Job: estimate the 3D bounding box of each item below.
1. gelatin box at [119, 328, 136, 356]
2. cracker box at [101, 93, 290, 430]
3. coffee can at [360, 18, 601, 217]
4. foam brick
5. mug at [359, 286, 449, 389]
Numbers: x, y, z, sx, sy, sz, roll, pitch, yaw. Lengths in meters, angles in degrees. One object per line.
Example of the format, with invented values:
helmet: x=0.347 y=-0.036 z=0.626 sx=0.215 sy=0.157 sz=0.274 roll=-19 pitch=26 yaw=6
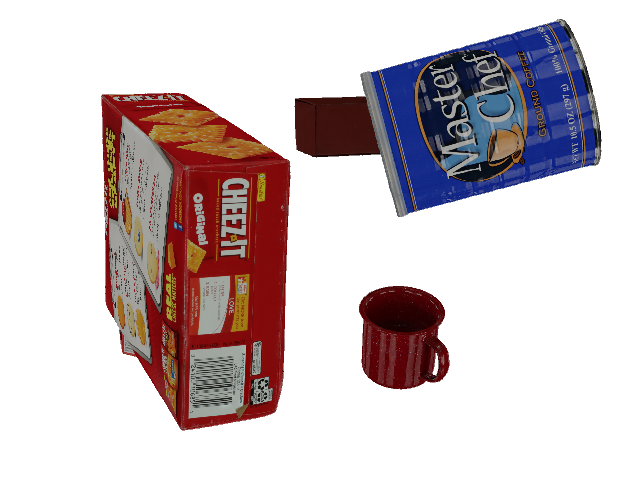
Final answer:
gelatin box: x=-0.126 y=0.084 z=0.970 sx=0.089 sy=0.030 sz=0.073 roll=9 pitch=20 yaw=21
cracker box: x=-0.089 y=0.001 z=0.704 sx=0.072 sy=0.164 sz=0.214 roll=-5 pitch=19 yaw=-22
coffee can: x=0.107 y=-0.083 z=0.729 sx=0.140 sy=0.103 sz=0.103 roll=-15 pitch=-1 yaw=5
foam brick: x=0.020 y=-0.110 z=1.028 sx=0.078 sy=0.051 sz=0.053 roll=-4 pitch=15 yaw=-22
mug: x=0.095 y=0.113 z=1.167 sx=0.093 sy=0.081 sz=0.117 roll=-25 pitch=40 yaw=-36
